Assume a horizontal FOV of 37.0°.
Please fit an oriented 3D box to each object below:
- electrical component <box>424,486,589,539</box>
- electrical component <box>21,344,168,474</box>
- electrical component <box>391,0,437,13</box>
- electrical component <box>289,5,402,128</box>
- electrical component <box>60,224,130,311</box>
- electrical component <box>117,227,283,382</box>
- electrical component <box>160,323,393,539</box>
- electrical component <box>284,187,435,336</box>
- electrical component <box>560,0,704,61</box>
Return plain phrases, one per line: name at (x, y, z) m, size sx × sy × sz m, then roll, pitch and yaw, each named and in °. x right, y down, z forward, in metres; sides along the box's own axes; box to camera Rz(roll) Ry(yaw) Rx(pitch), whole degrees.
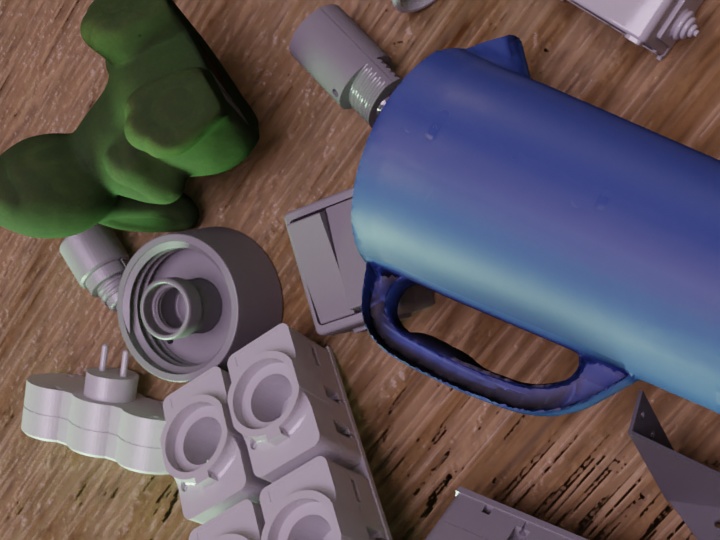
electrical component at (0.121, 0.209, 0.588) m, size 0.186 × 0.060 × 0.105 m, roll 18°, pitch 128°, yaw 25°
electrical component at (-0.178, 0.090, 0.763) m, size 0.138 × 0.052 × 0.073 m, roll 12°, pitch 97°, yaw 26°
electrical component at (0.024, -0.196, 0.660) m, size 0.044 × 0.044 × 0.065 m, roll -40°, pitch 70°, yaw 22°
electrical component at (-0.002, -0.123, 0.673) m, size 0.081 × 0.043 × 0.043 m, roll 48°, pitch 111°, yaw 17°
electrical component at (-0.182, 0.001, 0.769) m, size 0.040 × 0.040 × 0.078 m, roll -40°, pitch 75°, yaw 22°
electrical component at (-0.114, 0.024, 0.724) m, size 0.108 × 0.060 × 0.108 m, roll 1°, pitch 92°, yaw 27°
electrical component at (-0.052, 0.137, 0.649) m, size 0.105 × 0.060 × 0.186 m, roll -33°, pitch 51°, yaw 17°
electrical component at (0.000, 0.000, 0.666) m, size 0.062 × 0.061 × 0.096 m, roll -19°, pitch 83°, yaw 26°
electrical component at (0.149, -0.160, 0.585) m, size 0.096 × 0.062 × 0.061 m, roll 38°, pitch 107°, yaw 21°
